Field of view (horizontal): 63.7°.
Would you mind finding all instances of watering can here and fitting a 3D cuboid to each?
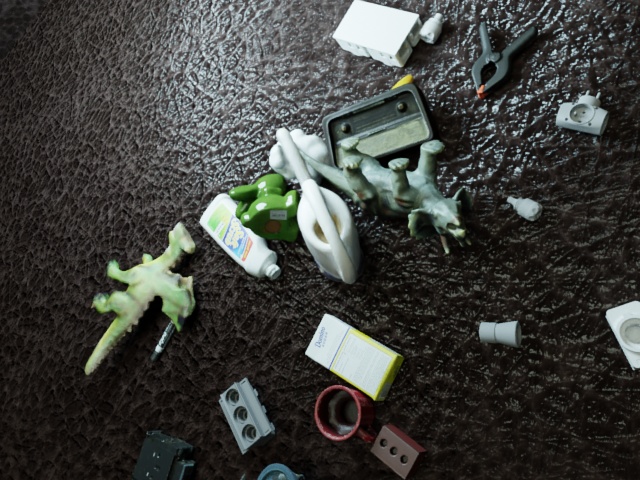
[{"bbox_3d":[0.003,-0.052,1.036,0.104,0.220,0.354,-24,59,-1],"label":"watering can"}]

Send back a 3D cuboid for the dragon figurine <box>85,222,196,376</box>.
[{"bbox_3d":[-0.414,0.153,1.249,0.243,0.121,0.414,9,77,28],"label":"dragon figurine"}]

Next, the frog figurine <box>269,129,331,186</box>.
[{"bbox_3d":[-0.045,-0.189,1.143,0.122,0.157,0.140,-22,63,20],"label":"frog figurine"}]
